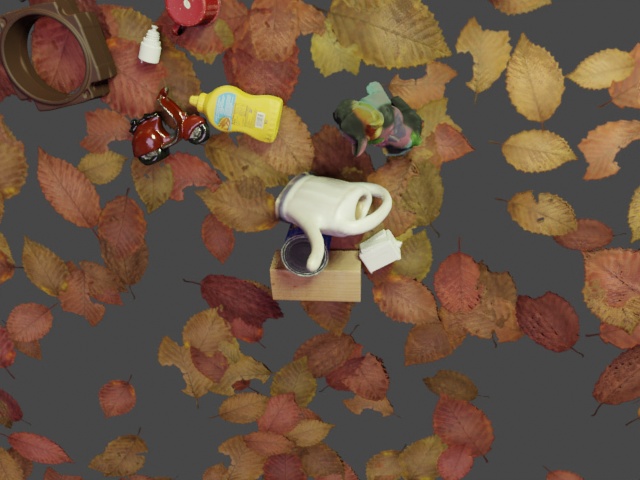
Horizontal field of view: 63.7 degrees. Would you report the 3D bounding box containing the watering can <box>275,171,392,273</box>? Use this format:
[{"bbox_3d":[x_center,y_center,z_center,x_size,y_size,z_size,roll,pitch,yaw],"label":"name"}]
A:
[{"bbox_3d":[0.003,-0.052,1.037,0.225,0.353,0.102,16,123,29],"label":"watering can"}]
